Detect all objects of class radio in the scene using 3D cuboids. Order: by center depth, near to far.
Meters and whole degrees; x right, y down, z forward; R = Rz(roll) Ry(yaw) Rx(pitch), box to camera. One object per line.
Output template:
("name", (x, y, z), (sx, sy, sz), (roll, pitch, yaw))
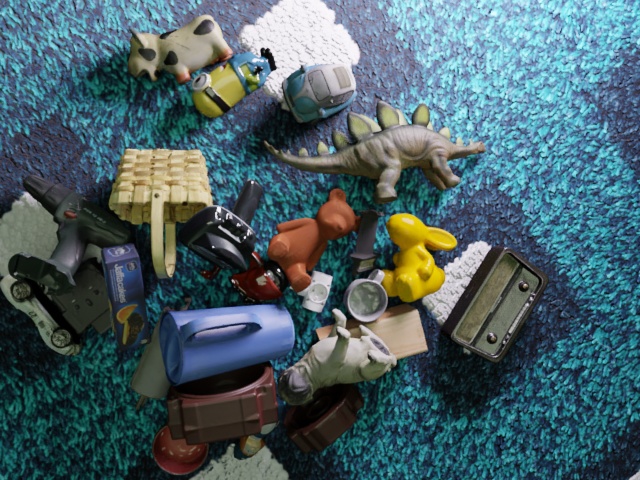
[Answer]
("radio", (0.375, 0.139, 1.149), (0.131, 0.073, 0.229), (32, 90, -7))

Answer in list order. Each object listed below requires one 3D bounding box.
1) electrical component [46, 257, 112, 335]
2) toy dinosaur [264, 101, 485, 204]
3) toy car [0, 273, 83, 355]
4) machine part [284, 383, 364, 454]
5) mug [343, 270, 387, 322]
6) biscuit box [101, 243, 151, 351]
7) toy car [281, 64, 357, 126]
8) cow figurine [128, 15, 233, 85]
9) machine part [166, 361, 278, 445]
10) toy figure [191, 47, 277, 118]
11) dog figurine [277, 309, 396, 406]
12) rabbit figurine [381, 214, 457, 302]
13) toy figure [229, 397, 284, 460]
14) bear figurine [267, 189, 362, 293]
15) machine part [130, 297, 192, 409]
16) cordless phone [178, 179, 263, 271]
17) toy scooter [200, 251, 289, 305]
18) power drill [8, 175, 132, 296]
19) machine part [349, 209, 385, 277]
("electrical component", (-0.451, 0.117, 1.064), (0.115, 0.058, 0.134), (-40, 96, -1))
("toy dinosaur", (0.129, -0.173, 1.094), (0.471, 0.105, 0.198), (-11, 87, -15))
("toy car", (-0.538, 0.145, 1.047), (0.056, 0.073, 0.201), (-38, 96, -7))
("machine part", (0.008, 0.344, 1.075), (0.179, 0.179, 0.056), (-39, 99, -3))
("mug", (0.089, 0.108, 1.099), (0.081, 0.107, 0.109), (27, 85, -9))
("biscuit box", (-0.364, 0.107, 1.007), (0.063, 0.059, 0.202), (-13, 121, -26))
("toy car", (0.015, -0.296, 1.052), (0.162, 0.103, 0.109), (-23, 96, -29))
("cow figurine", (-0.282, -0.369, 1.042), (0.195, 0.085, 0.127), (-28, 102, -2))
("machine part", (-0.184, 0.298, 1.030), (0.201, 0.201, 0.087), (-7, 100, -6))
("toy figure", (-0.169, -0.311, 1.060), (0.180, 0.082, 0.089), (-29, 94, -6))
("dog figurine", (0.031, 0.254, 1.024), (0.172, 0.121, 0.190), (35, 103, -3))
("rabbit figurine", (0.197, 0.025, 1.101), (0.162, 0.122, 0.173), (-18, 94, -10))
("toy figure", (-0.132, 0.395, 1.116), (0.064, 0.058, 0.154), (31, 91, 4))
("bear figurine", (-0.003, -0.005, 1.075), (0.196, 0.132, 0.120), (-31, 109, 2))
("machine part", (-0.312, 0.224, 1.076), (0.079, 0.079, 0.243), (24, 89, -7))
("cordless phone", (-0.167, -0.046, 0.997), (0.089, 0.146, 0.184), (7, 69, 33))
("toy scooter", (-0.159, 0.063, 1.086), (0.135, 0.075, 0.184), (-38, 94, -3))
("power drill", (-0.485, -0.008, 0.997), (0.232, 0.207, 0.086), (29, 124, -14))
("machine part", (0.098, 0.004, 1.107), (0.084, 0.039, 0.138), (-11, 113, -44))
